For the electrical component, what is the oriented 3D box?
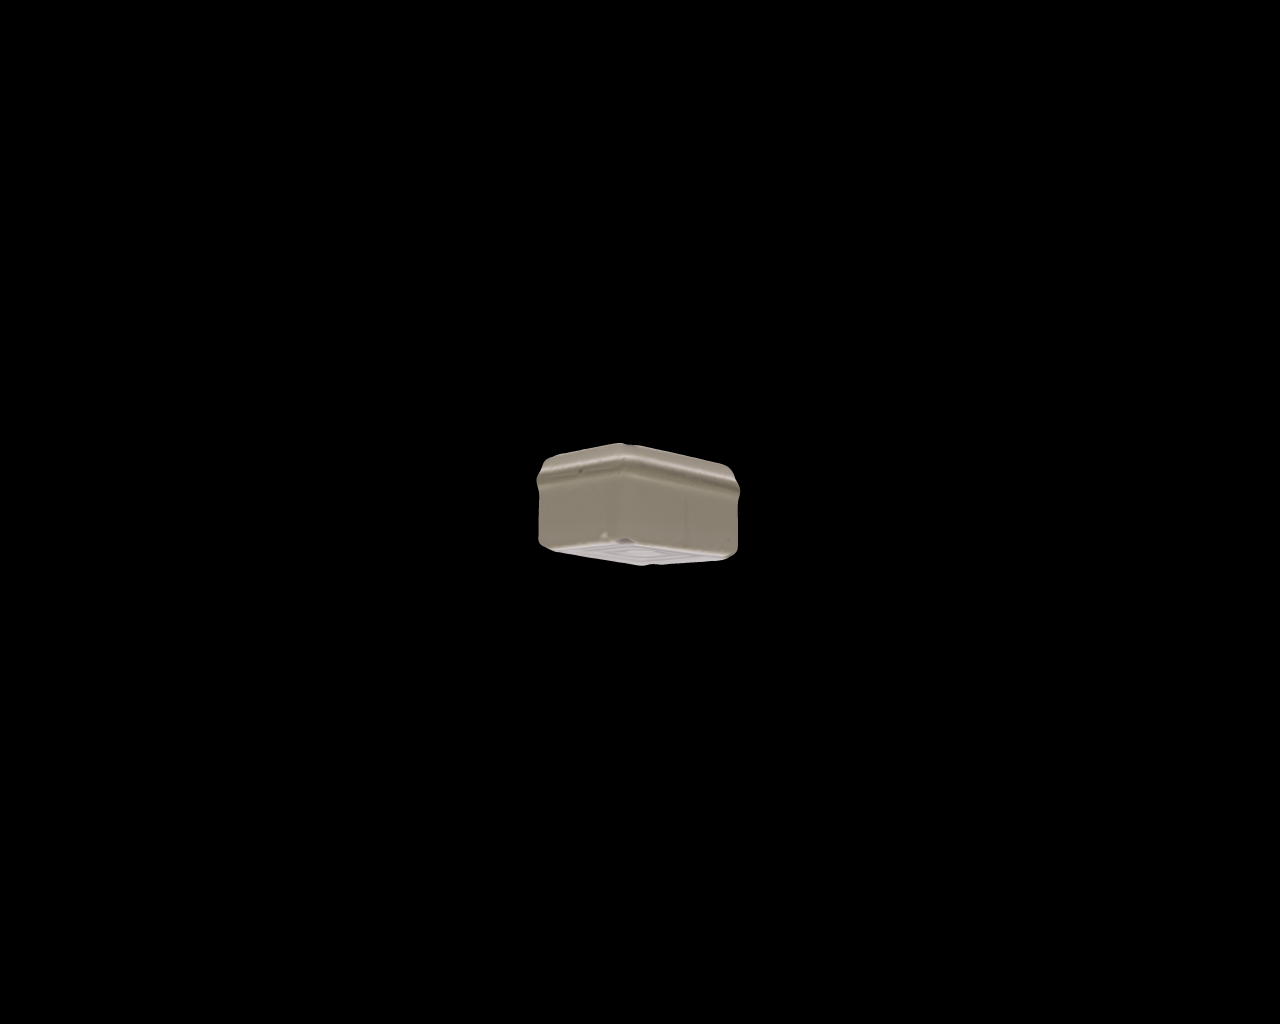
[{"bbox_3d":[0.001,-0.003,0.650,0.078,0.057,0.113,-7,-11,39],"label":"electrical component"}]
